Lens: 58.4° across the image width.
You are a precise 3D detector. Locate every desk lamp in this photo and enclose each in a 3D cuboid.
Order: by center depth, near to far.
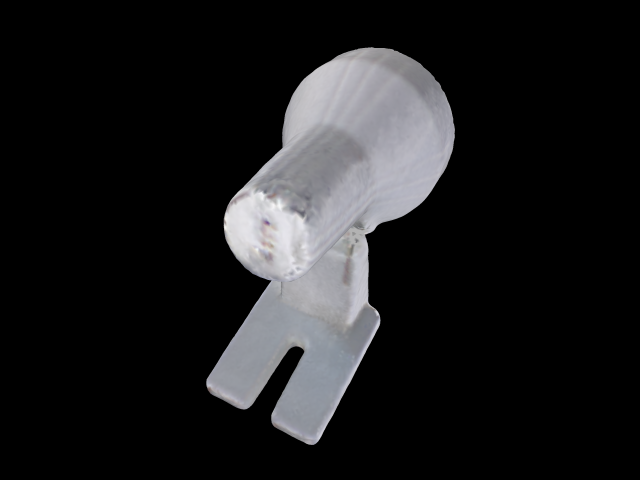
[{"bbox_3d":[0.004,0.001,0.400,0.117,0.214,0.203,21,54,16],"label":"desk lamp"}]
